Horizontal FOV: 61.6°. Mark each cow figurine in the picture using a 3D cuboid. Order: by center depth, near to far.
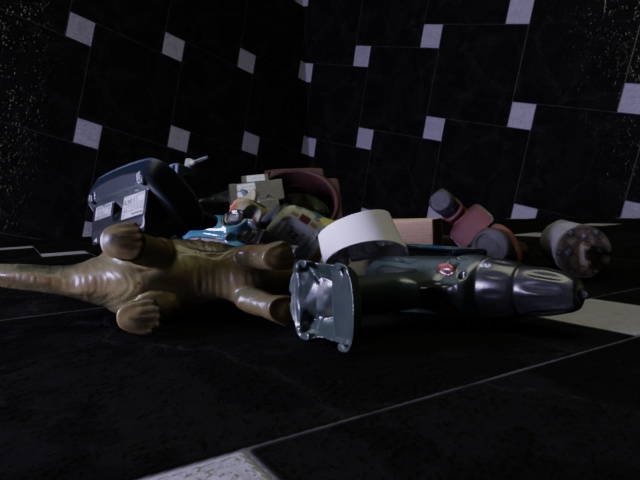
[{"bbox_3d":[-0.085,-0.025,0.969,0.194,0.085,0.127,23,10,-48],"label":"cow figurine"}]

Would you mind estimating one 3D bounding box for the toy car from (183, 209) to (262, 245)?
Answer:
[{"bbox_3d":[-0.168,0.016,0.876,0.162,0.109,0.103,5,46,22],"label":"toy car"}]

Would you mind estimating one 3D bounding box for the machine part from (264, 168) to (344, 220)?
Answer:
[{"bbox_3d":[-0.051,-0.058,1.159,0.202,0.201,0.087,-3,-33,-2],"label":"machine part"}]

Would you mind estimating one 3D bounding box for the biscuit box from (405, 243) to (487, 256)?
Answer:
[{"bbox_3d":[0.128,0.037,0.725,0.059,0.062,0.203,-4,5,-34],"label":"biscuit box"}]

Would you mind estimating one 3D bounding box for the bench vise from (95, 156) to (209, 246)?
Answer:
[{"bbox_3d":[-0.276,-0.044,1.009,0.129,0.240,0.223,-4,-14,39],"label":"bench vise"}]

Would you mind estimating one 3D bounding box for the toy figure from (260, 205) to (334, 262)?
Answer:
[{"bbox_3d":[-0.003,-0.003,0.852,0.180,0.089,0.082,30,13,17],"label":"toy figure"}]

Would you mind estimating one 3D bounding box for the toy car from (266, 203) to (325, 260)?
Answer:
[{"bbox_3d":[-0.050,0.011,0.768,0.073,0.056,0.201,33,-30,-5],"label":"toy car"}]

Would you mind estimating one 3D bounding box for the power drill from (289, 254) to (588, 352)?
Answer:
[{"bbox_3d":[0.090,0.047,0.501,0.207,0.086,0.232,-10,6,-33],"label":"power drill"}]

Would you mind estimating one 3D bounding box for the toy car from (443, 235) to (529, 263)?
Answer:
[{"bbox_3d":[0.278,0.017,0.981,0.089,0.053,0.202,-3,8,-41],"label":"toy car"}]

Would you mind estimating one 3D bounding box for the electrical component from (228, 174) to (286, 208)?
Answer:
[{"bbox_3d":[-0.124,-0.072,1.082,0.115,0.134,0.058,-4,-33,-7],"label":"electrical component"}]

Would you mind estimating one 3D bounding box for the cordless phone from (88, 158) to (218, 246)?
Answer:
[{"bbox_3d":[-0.184,-0.035,0.692,0.147,0.088,0.184,-12,-13,35],"label":"cordless phone"}]

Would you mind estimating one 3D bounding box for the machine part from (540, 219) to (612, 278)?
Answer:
[{"bbox_3d":[0.393,0.010,0.838,0.079,0.079,0.243,-1,5,16],"label":"machine part"}]

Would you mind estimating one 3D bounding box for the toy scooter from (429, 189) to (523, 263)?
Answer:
[{"bbox_3d":[0.256,-0.004,0.851,0.135,0.075,0.184,28,20,-51],"label":"toy scooter"}]

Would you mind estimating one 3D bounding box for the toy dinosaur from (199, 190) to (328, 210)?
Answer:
[{"bbox_3d":[-0.099,-0.089,1.332,0.131,0.192,0.404,-13,-33,41],"label":"toy dinosaur"}]

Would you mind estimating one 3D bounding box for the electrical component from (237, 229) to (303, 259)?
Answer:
[{"bbox_3d":[-0.063,0.006,0.675,0.063,0.021,0.094,31,-14,-33],"label":"electrical component"}]

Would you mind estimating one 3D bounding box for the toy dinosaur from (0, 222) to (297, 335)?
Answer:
[{"bbox_3d":[-0.180,0.043,0.598,0.471,0.105,0.198,6,-5,-11],"label":"toy dinosaur"}]
